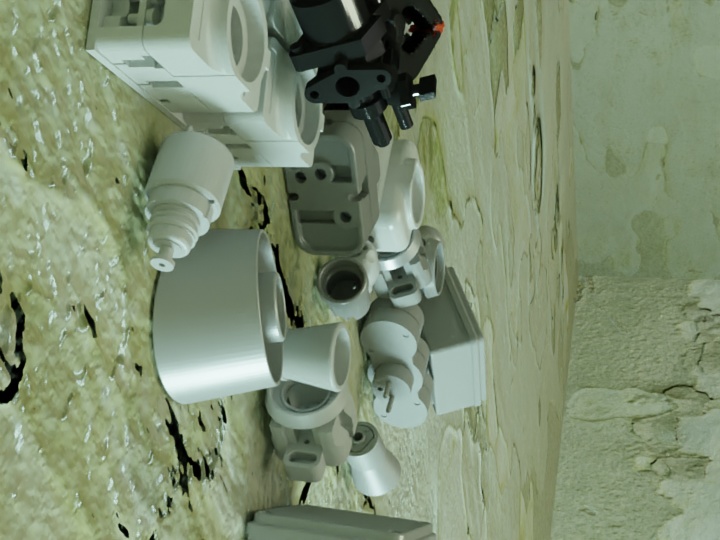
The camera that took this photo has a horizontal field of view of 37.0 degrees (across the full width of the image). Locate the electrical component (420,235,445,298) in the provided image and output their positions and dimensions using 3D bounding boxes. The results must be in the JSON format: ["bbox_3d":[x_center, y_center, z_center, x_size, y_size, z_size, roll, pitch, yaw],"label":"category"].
[{"bbox_3d":[0.048,-0.002,1.025,0.078,0.057,0.058,77,22,-43],"label":"electrical component"}]

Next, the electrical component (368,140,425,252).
[{"bbox_3d":[0.021,-0.064,0.914,0.053,0.059,0.095,71,25,-52],"label":"electrical component"}]

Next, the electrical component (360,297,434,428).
[{"bbox_3d":[0.032,0.097,0.987,0.073,0.052,0.138,-71,157,-47],"label":"electrical component"}]

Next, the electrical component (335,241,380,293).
[{"bbox_3d":[0.000,0.000,0.894,0.061,0.035,0.035,73,24,-56],"label":"electrical component"}]

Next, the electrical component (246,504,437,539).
[{"bbox_3d":[-0.012,0.198,0.738,0.109,0.109,0.056,31,65,-72],"label":"electrical component"}]

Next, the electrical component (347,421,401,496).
[{"bbox_3d":[0.007,0.160,0.927,0.065,0.044,0.044,67,29,-47],"label":"electrical component"}]

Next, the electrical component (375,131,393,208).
[{"bbox_3d":[-0.001,-0.077,0.864,0.043,0.043,0.081,68,28,-55],"label":"electrical component"}]

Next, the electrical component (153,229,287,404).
[{"bbox_3d":[-0.076,0.024,0.612,0.099,0.064,0.099,-6,90,-87],"label":"electrical component"}]

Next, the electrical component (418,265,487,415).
[{"bbox_3d":[0.084,0.071,1.084,0.108,0.056,0.108,81,-7,-47],"label":"electrical component"}]

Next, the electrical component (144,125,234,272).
[{"bbox_3d":[-0.091,-0.035,0.551,0.040,0.040,0.078,70,27,-54],"label":"electrical component"}]

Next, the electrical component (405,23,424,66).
[{"bbox_3d":[0.038,-0.219,0.993,0.040,0.040,0.078,-48,138,-66],"label":"electrical component"}]

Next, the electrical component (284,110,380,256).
[{"bbox_3d":[-0.019,-0.066,0.782,0.059,0.054,0.095,-63,151,-57],"label":"electrical component"}]

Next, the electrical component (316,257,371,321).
[{"bbox_3d":[-0.011,0.017,0.848,0.046,0.040,0.040,71,25,-65],"label":"electrical component"}]

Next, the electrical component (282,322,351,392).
[{"bbox_3d":[-0.043,0.054,0.688,0.044,0.065,0.044,2,90,-75],"label":"electrical component"}]

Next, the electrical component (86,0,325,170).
[{"bbox_3d":[-0.069,-0.132,0.583,0.186,0.060,0.105,39,55,-71],"label":"electrical component"}]

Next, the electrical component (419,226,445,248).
[{"bbox_3d":[0.062,-0.020,1.106,0.046,0.040,0.040,-45,135,-61],"label":"electrical component"}]

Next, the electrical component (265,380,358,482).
[{"bbox_3d":[-0.034,0.097,0.743,0.057,0.058,0.078,81,19,-44],"label":"electrical component"}]

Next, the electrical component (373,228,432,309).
[{"bbox_3d":[0.030,-0.014,0.950,0.057,0.058,0.078,64,12,-53],"label":"electrical component"}]
